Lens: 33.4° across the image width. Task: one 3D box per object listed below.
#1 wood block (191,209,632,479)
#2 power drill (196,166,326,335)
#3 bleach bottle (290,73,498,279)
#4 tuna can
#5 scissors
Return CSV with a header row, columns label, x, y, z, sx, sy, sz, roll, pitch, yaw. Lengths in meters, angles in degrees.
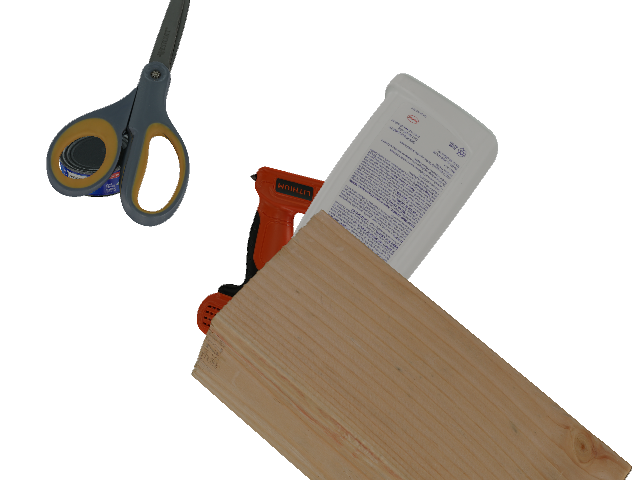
label,x,y,z,sx,sy,sz,roll,pitch,yaw
wood block,0.042,0.094,0.563,0.090,0.206,0.090,-46,-9,-29
power drill,-0.023,0.032,1.041,0.185,0.187,0.057,17,1,26
bleach bottle,0.021,0.001,0.787,0.103,0.250,0.068,36,-12,14
tuna can,-0.232,-0.083,1.130,0.086,0.034,0.086,0,39,0
scissors,-0.126,-0.098,0.689,0.096,0.202,0.016,-1,-29,-10
